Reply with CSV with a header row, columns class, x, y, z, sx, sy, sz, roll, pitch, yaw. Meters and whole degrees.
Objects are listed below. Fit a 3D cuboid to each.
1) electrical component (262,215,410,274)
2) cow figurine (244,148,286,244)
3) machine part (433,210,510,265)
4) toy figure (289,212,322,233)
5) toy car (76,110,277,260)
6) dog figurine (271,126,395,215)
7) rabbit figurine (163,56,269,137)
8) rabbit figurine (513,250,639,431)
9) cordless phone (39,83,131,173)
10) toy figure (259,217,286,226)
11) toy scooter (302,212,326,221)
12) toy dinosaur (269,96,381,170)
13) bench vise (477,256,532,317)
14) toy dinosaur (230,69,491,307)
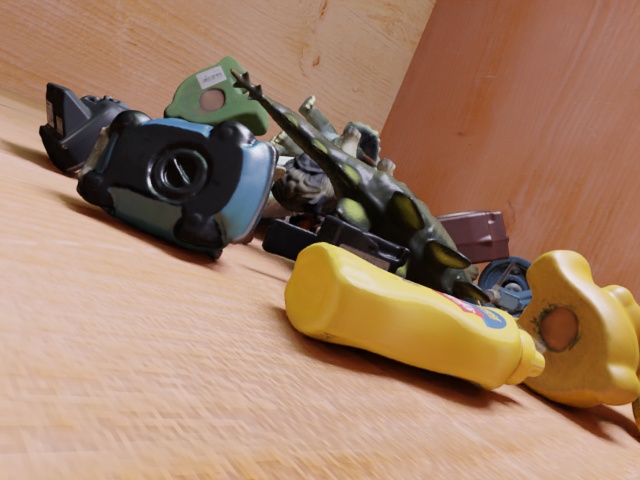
class,x,y,z,sx,sy,sz,roll,pitch,yaw
electrical component,0.012,0.016,0.481,0.119,0.074,0.048,26,2,-21
cow figurine,-0.087,-0.067,0.608,0.085,0.127,0.195,19,22,-5
machine part,0.203,0.006,0.911,0.202,0.087,0.201,-10,-3,6
toy figure,-0.001,-0.004,0.792,0.058,0.064,0.155,-30,32,-31
toy car,-0.116,-0.041,0.464,0.162,0.109,0.102,12,-20,9
dog figurine,0.023,-0.058,0.773,0.172,0.121,0.190,42,37,-2
rabbit figurine,-0.146,-0.145,0.775,0.121,0.159,0.170,53,-10,21
rabbit figurine,0.262,0.097,0.472,0.173,0.121,0.163,21,9,-37
cordless phone,-0.230,-0.128,0.653,0.184,0.088,0.147,0,18,-35
toy figure,-0.122,-0.081,0.904,0.180,0.089,0.082,22,8,-42
toy scooter,0.018,-0.030,0.974,0.135,0.075,0.184,8,31,-26
toy dinosaur,-0.015,-0.148,1.069,0.192,0.131,0.405,40,-21,-11
bench vise,0.354,0.099,0.908,0.224,0.128,0.240,30,16,37
toy dinosaur,0.082,-0.017,0.617,0.471,0.105,0.198,41,5,-6
